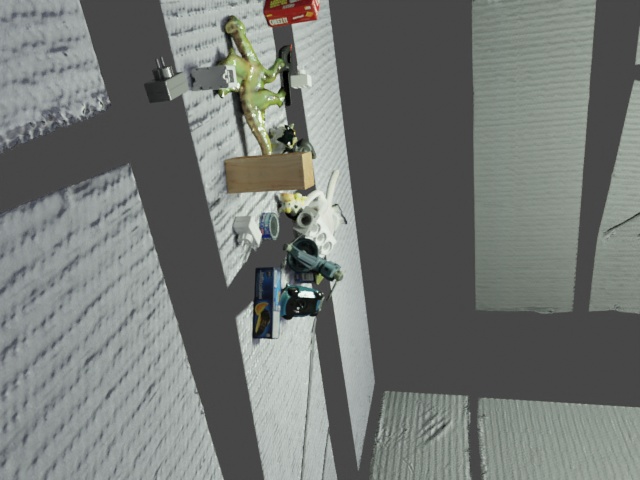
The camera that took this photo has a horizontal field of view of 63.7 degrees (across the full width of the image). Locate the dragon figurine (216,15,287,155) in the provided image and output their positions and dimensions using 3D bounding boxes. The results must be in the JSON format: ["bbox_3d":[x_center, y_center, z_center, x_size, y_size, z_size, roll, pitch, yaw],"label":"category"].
[{"bbox_3d":[-0.200,-0.387,1.353,0.242,0.122,0.412,6,80,-57],"label":"dragon figurine"}]

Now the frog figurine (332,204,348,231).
[{"bbox_3d":[0.020,-0.070,2.113,0.161,0.124,0.134,-41,149,-24],"label":"frog figurine"}]

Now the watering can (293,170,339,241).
[{"bbox_3d":[0.006,-0.098,1.938,0.355,0.104,0.219,-52,140,-40],"label":"watering can"}]
